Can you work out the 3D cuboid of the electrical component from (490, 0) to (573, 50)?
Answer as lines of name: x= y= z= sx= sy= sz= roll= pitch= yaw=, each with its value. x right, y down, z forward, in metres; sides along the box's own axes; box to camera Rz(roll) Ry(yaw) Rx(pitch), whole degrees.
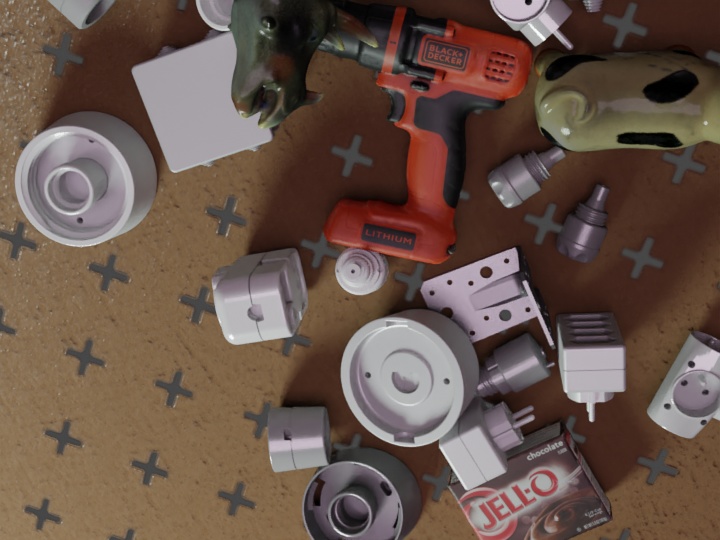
electrical component: x=0.129 y=-0.192 z=0.790 sx=0.044 sy=0.077 sz=0.079 roll=-43 pitch=98 yaw=16

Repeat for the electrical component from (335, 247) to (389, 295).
electrical component: x=0.000 y=0.000 z=0.864 sx=0.040 sy=0.078 sz=0.040 roll=0 pitch=92 yaw=8

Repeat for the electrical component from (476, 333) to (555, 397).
electrical component: x=0.121 y=0.083 z=0.891 sx=0.078 sy=0.040 sz=0.040 roll=-29 pitch=101 yaw=14

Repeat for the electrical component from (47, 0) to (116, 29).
electrical component: x=-0.198 y=-0.259 z=0.819 sx=0.074 sy=0.052 sz=0.138 roll=43 pitch=106 yaw=-7

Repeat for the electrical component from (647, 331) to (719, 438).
electrical component: x=0.288 y=0.100 z=0.875 sx=0.079 sy=0.044 sz=0.077 roll=24 pitch=107 yaw=-1

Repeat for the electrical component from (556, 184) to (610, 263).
electrical component: x=0.181 y=-0.038 z=0.852 sx=0.035 sy=0.035 sz=0.061 roll=21 pitch=105 yaw=0

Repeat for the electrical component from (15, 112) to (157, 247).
electrical component: x=-0.226 y=-0.071 z=0.873 sx=0.108 sy=0.060 sz=0.108 roll=2 pitch=106 yaw=6

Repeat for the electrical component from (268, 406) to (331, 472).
electrical component: x=-0.051 y=0.143 z=0.921 sx=0.047 sy=0.055 sz=0.055 roll=-5 pitch=106 yaw=4

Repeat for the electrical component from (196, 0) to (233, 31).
electrical component: x=-0.089 y=-0.208 z=0.815 sx=0.044 sy=0.065 sz=0.044 roll=9 pitch=113 yaw=22

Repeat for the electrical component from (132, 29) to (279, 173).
electrical component: x=-0.119 y=-0.134 z=0.849 sx=0.100 sy=0.048 sz=0.099 roll=-17 pitch=104 yaw=11

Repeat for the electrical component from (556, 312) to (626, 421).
electrical component: x=0.184 y=0.082 z=0.861 sx=0.047 sy=0.083 sz=0.075 roll=-2 pitch=106 yaw=7

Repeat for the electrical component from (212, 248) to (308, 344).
electrical component: x=-0.081 y=0.021 z=0.866 sx=0.059 sy=0.095 sz=0.053 roll=-9 pitch=105 yaw=9

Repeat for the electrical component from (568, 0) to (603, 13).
electrical component: x=0.170 y=-0.231 z=0.791 sx=0.043 sy=0.043 sz=0.081 roll=-4 pitch=106 yaw=8

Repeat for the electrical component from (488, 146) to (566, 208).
electrical component: x=0.133 y=-0.077 z=0.845 sx=0.061 sy=0.035 sz=0.035 roll=-34 pitch=100 yaw=12

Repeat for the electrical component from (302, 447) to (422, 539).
electrical component: x=0.000 y=0.205 z=0.940 sx=0.099 sy=0.064 sz=0.099 roll=1 pitch=95 yaw=15

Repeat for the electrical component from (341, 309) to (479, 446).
electrical component: x=0.046 y=0.084 z=0.883 sx=0.108 sy=0.060 sz=0.108 roll=6 pitch=105 yaw=26

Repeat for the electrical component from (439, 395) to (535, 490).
electrical component: x=0.111 y=0.134 z=0.893 sx=0.077 sy=0.065 sz=0.047 roll=-29 pitch=101 yaw=13
